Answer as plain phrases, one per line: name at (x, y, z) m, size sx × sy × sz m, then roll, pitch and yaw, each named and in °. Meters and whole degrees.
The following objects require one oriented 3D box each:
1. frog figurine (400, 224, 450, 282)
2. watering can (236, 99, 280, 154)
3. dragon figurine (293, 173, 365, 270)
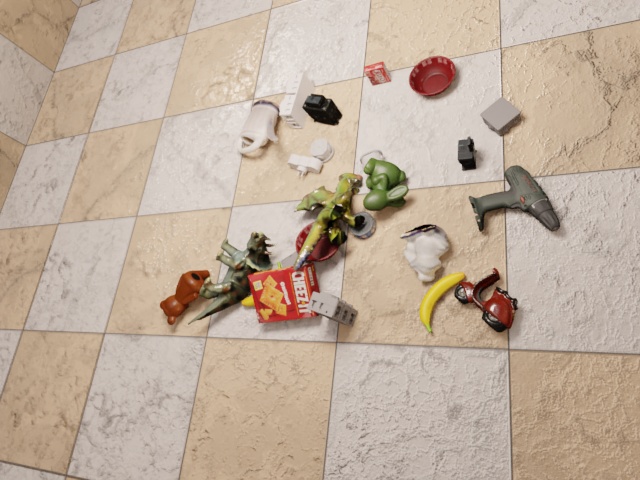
frog figurine at (0.319, 0.037, 1.527) m, size 0.137 × 0.124 × 0.159 m, roll -19°, pitch 96°, yaw 11°
watering can at (-0.216, -0.435, 1.975) m, size 0.347 × 0.103 × 0.227 m, roll 2°, pitch 66°, yaw 54°
dragon figurine at (0.005, -0.085, 1.695) m, size 0.414 × 0.120 × 0.245 m, roll -42°, pitch 34°, yaw -14°
